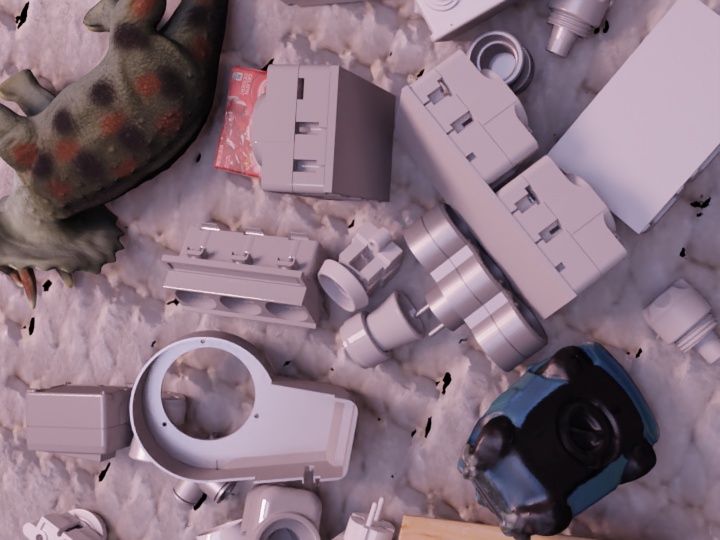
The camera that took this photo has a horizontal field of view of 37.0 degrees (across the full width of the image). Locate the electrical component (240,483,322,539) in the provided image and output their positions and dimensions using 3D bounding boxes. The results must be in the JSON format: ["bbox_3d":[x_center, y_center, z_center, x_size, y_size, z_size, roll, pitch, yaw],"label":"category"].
[{"bbox_3d":[-0.066,0.223,0.868,0.054,0.059,0.095,13,78,-16],"label":"electrical component"}]

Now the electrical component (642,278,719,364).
[{"bbox_3d":[0.242,0.040,0.789,0.043,0.043,0.062,-44,78,14],"label":"electrical component"}]

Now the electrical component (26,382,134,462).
[{"bbox_3d":[-0.248,0.132,0.943,0.096,0.062,0.061,-1,91,19],"label":"electrical component"}]

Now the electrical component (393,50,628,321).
[{"bbox_3d":[0.108,-0.061,0.788,0.060,0.105,0.186,-37,82,-8],"label":"electrical component"}]

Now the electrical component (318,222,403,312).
[{"bbox_3d":[0.000,0.000,0.856,0.048,0.066,0.055,42,70,13],"label":"electrical component"}]

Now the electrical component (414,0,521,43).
[{"bbox_3d":[0.088,-0.214,0.809,0.100,0.100,0.048,-28,95,17],"label":"electrical component"}]

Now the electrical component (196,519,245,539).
[{"bbox_3d":[-0.123,0.259,0.903,0.079,0.043,0.077,-17,84,-16],"label":"electrical component"}]

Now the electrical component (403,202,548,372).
[{"bbox_3d":[0.076,0.023,0.839,0.074,0.052,0.138,-39,79,16],"label":"electrical component"}]

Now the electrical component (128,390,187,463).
[{"bbox_3d":[-0.175,0.135,0.928,0.045,0.045,0.055,9,93,18],"label":"electrical component"}]

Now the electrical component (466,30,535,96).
[{"bbox_3d":[0.108,-0.157,0.824,0.045,0.055,0.045,0,91,18],"label":"electrical component"}]

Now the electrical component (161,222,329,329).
[{"bbox_3d":[-0.090,0.004,0.884,0.121,0.078,0.063,7,64,18],"label":"electrical component"}]

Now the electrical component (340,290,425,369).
[{"bbox_3d":[0.018,0.049,0.863,0.055,0.045,0.045,-32,81,17],"label":"electrical component"}]

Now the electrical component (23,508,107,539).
[{"bbox_3d":[-0.256,0.239,0.951,0.066,0.055,0.048,32,100,15],"label":"electrical component"}]

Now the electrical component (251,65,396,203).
[{"bbox_3d":[-0.025,-0.100,0.819,0.062,0.150,0.089,4,92,17],"label":"electrical component"}]

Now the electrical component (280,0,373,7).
[{"bbox_3d":[-0.021,-0.250,0.854,0.113,0.078,0.057,0,88,18],"label":"electrical component"}]

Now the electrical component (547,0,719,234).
[{"bbox_3d":[0.222,-0.110,0.784,0.089,0.062,0.150,42,103,13],"label":"electrical component"}]

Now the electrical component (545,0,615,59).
[{"bbox_3d":[0.161,-0.192,0.811,0.048,0.048,0.062,27,102,16],"label":"electrical component"}]

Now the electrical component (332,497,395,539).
[{"bbox_3d":[0.005,0.219,0.859,0.047,0.066,0.076,19,97,17],"label":"electrical component"}]
